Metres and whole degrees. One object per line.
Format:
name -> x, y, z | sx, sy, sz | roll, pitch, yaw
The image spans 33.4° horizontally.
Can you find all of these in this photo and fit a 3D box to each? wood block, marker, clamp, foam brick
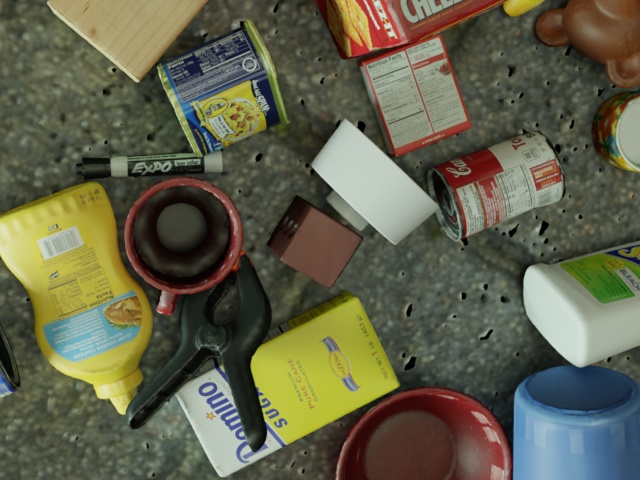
wood block -> -0.110, -0.231, 0.838 | 0.090, 0.091, 0.206 | 40, 89, -13
marker -> -0.142, -0.062, 0.892 | 0.121, 0.020, 0.020 | -4, 99, -10
clamp -> -0.095, 0.090, 0.886 | 0.120, 0.039, 0.171 | 2, 63, 7
foam brick -> -0.006, 0.001, 0.897 | 0.051, 0.078, 0.053 | 32, 91, -15

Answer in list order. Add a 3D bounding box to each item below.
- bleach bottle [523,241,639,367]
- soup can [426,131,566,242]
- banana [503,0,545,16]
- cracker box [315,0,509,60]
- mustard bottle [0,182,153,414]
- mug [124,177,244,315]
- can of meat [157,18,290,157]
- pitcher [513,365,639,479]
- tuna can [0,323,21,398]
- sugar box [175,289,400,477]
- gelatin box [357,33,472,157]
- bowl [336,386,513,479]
bleach bottle -> 0.317, 0.032, 0.962 | 0.250, 0.103, 0.068 | -18, 128, -14
soup can -> 0.152, -0.047, 0.925 | 0.102, 0.068, 0.068 | -20, 101, -8
banana -> 0.207, -0.280, 0.891 | 0.037, 0.070, 0.198 | 0, 110, -38
cracker box -> 0.097, -0.204, 0.817 | 0.164, 0.214, 0.072 | -27, 101, -6
mustard bottle -> -0.191, 0.055, 0.880 | 0.096, 0.058, 0.191 | -22, 101, -11
mug -> -0.116, 0.003, 0.875 | 0.093, 0.081, 0.117 | 9, 96, -12
can of meat -> -0.077, -0.118, 0.857 | 0.084, 0.102, 0.057 | -25, 66, -4
pitcher -> 0.224, 0.241, 0.917 | 0.144, 0.149, 0.243 | -12, 109, -17
tuna can -> -0.272, 0.088, 0.856 | 0.033, 0.086, 0.086 | -23, 101, -9
sugar box -> -0.030, 0.124, 0.927 | 0.176, 0.048, 0.093 | -28, 101, -7
gelatin box -> 0.081, -0.125, 0.920 | 0.073, 0.030, 0.089 | -22, 101, -6
bowl -> 0.088, 0.202, 0.954 | 0.162, 0.055, 0.162 | -2, 98, -11
